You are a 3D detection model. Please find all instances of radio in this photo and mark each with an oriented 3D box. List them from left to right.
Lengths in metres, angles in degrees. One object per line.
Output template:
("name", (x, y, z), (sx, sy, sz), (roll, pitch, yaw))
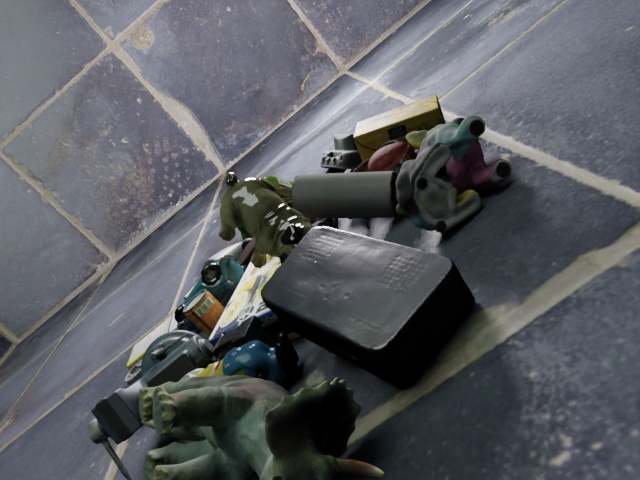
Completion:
("radio", (0.043, 0.065, 0.613), (0.230, 0.073, 0.131), (15, 58, 50))

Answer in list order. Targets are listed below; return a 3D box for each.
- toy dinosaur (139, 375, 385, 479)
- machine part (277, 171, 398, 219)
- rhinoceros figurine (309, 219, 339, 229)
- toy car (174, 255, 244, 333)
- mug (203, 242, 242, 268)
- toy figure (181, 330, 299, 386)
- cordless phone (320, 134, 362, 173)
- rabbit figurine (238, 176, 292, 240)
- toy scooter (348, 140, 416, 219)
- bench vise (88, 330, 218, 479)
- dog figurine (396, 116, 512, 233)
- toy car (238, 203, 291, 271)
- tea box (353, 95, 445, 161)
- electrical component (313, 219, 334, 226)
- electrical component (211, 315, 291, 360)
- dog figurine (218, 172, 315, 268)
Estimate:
("toy dinosaur", (-0.084, 0.194, 0.558), (0.405, 0.192, 0.131), (166, 105, -68))
("machine part", (0.043, -0.073, 0.890), (0.243, 0.079, 0.079), (0, 34, 18))
("rhinoceros figurine", (-0.014, -0.048, 1.064), (0.112, 0.073, 0.190), (-42, 19, 2))
("toy car", (-0.181, 0.112, 0.974), (0.161, 0.103, 0.109), (-56, -10, -4))
("mug", (-0.188, 0.045, 1.186), (0.109, 0.080, 0.107), (-31, 12, 41))
("toy figure", (-0.110, 0.190, 0.704), (0.180, 0.089, 0.082), (-27, -17, 11))
("cordless phone", (0.034, -0.143, 1.214), (0.184, 0.088, 0.147), (-55, 23, -4))
("rabbit figurine", (-0.127, -0.049, 1.212), (0.170, 0.159, 0.121), (-57, 49, 22))
("toy scooter", (0.093, -0.098, 0.968), (0.184, 0.075, 0.135), (-35, 19, 28))
("bench vise", (-0.244, 0.226, 0.842), (0.223, 0.129, 0.240), (-50, -2, 1))
("dog figurine", (0.171, -0.107, 0.795), (0.191, 0.108, 0.219), (-43, 14, 1))
("toy car", (-0.108, 0.006, 1.028), (0.202, 0.053, 0.089), (-49, 28, 43))
("tea box", (0.158, -0.214, 1.049), (0.170, 0.068, 0.098), (-15, 27, 19))
("electrical component", (-0.002, -0.003, 0.952), (0.094, 0.063, 0.021), (-29, 22, 35))
("electrical component", (-0.087, 0.149, 0.764), (0.119, 0.074, 0.048), (-25, 25, 30))
("dog figurine", (-0.068, -0.032, 0.800), (0.121, 0.172, 0.191), (-52, 20, -14))
